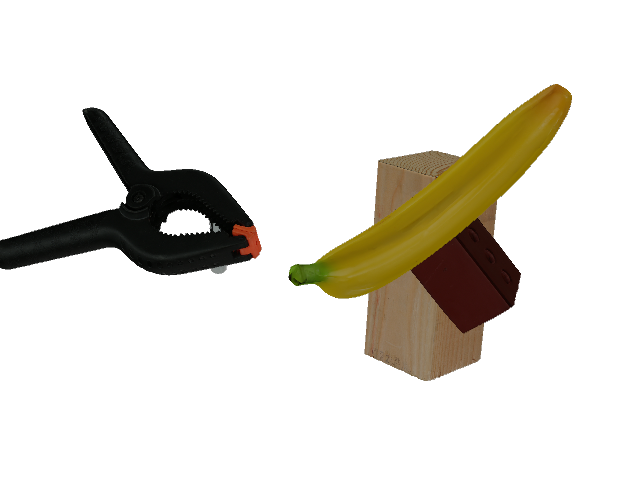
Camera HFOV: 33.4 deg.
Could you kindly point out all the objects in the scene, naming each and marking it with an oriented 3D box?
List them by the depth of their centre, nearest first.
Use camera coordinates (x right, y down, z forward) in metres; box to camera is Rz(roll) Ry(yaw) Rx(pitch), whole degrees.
[{"bbox_3d":[0.071,-0.020,0.642,0.197,0.037,0.069,-37,-12,-4],"label":"banana"},{"bbox_3d":[0.115,0.023,0.847,0.051,0.078,0.053,-33,14,30],"label":"foam brick"},{"bbox_3d":[-0.141,-0.032,0.851,0.210,0.164,0.036,9,-32,16],"label":"clamp"},{"bbox_3d":[0.111,0.023,1.075,0.090,0.206,0.090,-13,24,-43],"label":"wood block"},{"bbox_3d":[-0.115,-0.013,1.193,0.020,0.121,0.020,2,41,-2],"label":"marker"}]
